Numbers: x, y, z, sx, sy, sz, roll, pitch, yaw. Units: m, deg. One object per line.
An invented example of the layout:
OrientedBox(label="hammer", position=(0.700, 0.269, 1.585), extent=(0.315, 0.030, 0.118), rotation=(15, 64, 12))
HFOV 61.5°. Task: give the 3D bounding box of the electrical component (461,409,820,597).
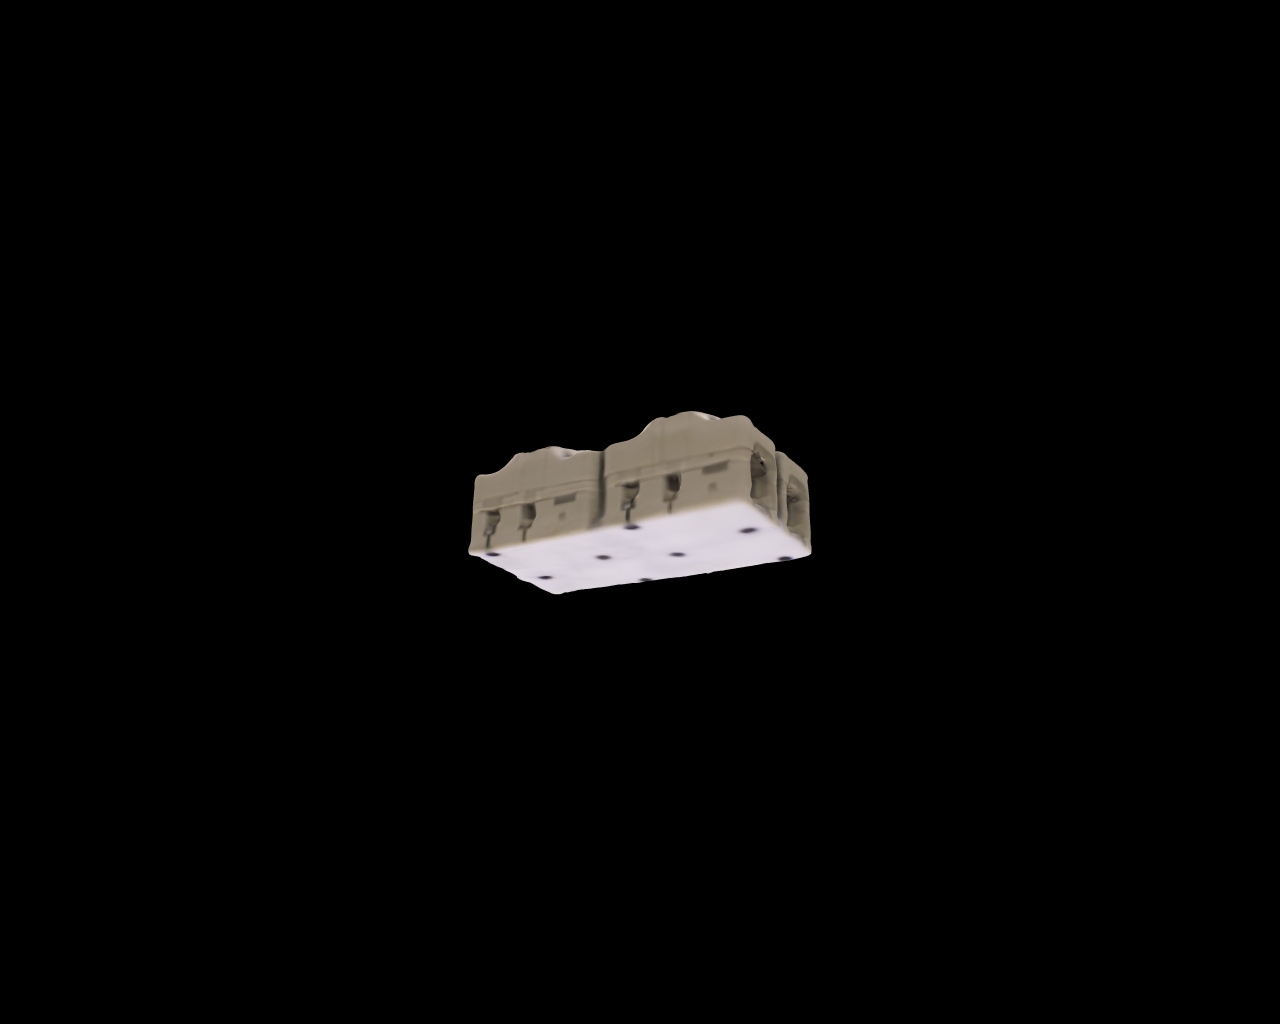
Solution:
OrientedBox(label="electrical component", position=(0.001, -0.003, 0.650), extent=(0.186, 0.060, 0.105), rotation=(-11, -23, 27))
